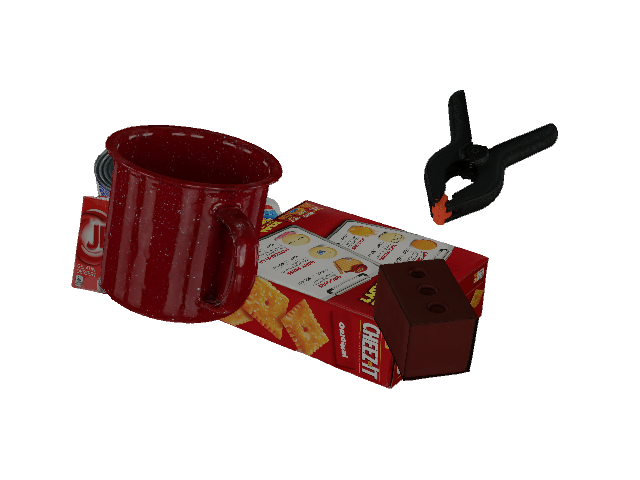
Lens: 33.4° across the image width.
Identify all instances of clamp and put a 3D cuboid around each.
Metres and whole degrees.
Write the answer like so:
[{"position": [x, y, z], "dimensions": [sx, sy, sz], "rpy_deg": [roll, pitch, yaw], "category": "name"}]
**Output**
[{"position": [0.150, -0.088, 1.087], "dimensions": [0.120, 0.039, 0.171], "rpy_deg": [28, 55, 29], "category": "clamp"}]

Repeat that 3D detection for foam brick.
[{"position": [0.075, 0.056, 0.774], "dimensions": [0.053, 0.051, 0.078], "rpy_deg": [-6, 34, -13], "category": "foam brick"}]

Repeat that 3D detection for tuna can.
[{"position": [-0.175, -0.060, 1.037], "dimensions": [0.086, 0.034, 0.086], "rpy_deg": [1, 43, -1], "category": "tuna can"}]

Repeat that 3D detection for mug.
[{"position": [-0.066, -0.004, 0.562], "dimensions": [0.093, 0.081, 0.117], "rpy_deg": [-5, 27, -36], "category": "mug"}]

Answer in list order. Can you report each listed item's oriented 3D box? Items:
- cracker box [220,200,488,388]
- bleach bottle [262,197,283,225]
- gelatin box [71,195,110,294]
[{"position": [0.021, 0.043, 0.986], "dimensions": [0.214, 0.072, 0.163], "rpy_deg": [19, 31, 32], "category": "cracker box"}, {"position": [-0.079, 0.004, 1.224], "dimensions": [0.102, 0.068, 0.251], "rpy_deg": [-7, 28, -14], "category": "bleach bottle"}, {"position": [-0.145, 0.008, 0.824], "dimensions": [0.089, 0.073, 0.030], "rpy_deg": [12, 6, 19], "category": "gelatin box"}]
